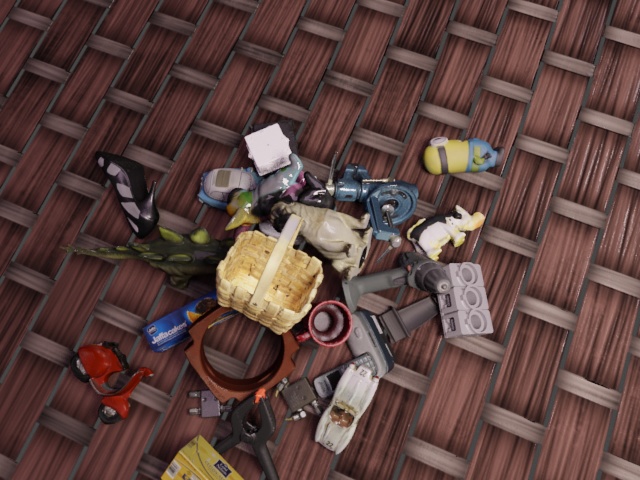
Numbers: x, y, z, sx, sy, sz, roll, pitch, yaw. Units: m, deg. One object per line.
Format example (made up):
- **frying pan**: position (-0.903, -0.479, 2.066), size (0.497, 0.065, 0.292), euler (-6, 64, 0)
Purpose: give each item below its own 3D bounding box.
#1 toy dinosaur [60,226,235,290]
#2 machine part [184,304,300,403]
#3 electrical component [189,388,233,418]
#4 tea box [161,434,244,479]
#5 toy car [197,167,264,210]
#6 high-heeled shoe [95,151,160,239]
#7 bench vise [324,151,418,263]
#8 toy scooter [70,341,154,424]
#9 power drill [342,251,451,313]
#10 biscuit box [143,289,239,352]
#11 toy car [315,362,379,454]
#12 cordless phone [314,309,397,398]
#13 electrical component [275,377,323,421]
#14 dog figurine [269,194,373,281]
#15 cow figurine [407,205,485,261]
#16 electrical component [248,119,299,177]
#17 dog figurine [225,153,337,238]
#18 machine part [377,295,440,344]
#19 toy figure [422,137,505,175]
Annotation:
- **toy dinosaur**: position (-0.296, 0.032, 1.155), size (0.472, 0.198, 0.105), euler (-3, 70, 0)
- **machine part**: position (-0.161, 0.220, 1.119), size (0.201, 0.087, 0.201), euler (-35, 98, -5)
- **electrical component**: position (-0.233, 0.346, 1.148), size (0.094, 0.021, 0.063), euler (-5, 73, 2)
- **tea box**: position (-0.220, 0.486, 1.063), size (0.170, 0.068, 0.098), euler (41, 115, 12)
- **toy car**: position (-0.208, -0.126, 1.246), size (0.162, 0.103, 0.109), euler (9, 73, 4)
- **high-heeled shoe**: position (-0.470, -0.112, 1.288), size (0.249, 0.086, 0.145), euler (30, 108, 29)
- **bench vise**: position (0.121, -0.075, 1.179), size (0.223, 0.128, 0.241), euler (12, 41, -18)
- **toy scooter**: position (-0.438, 0.285, 1.150), size (0.135, 0.075, 0.184), euler (-34, 78, -7)
- **power drill**: position (0.150, 0.084, 1.106), size (0.207, 0.232, 0.086), euler (-21, 101, 6)
- **biscuit box**: position (-0.282, 0.175, 1.182), size (0.203, 0.059, 0.063), euler (-28, 74, -5)
- **toy car**: position (0.053, 0.338, 1.084), size (0.074, 0.056, 0.201), euler (28, 108, 12)
- **cordless phone**: position (0.057, 0.244, 1.142), size (0.184, 0.088, 0.146), euler (-30, 74, 14)
- **electrical component**: position (-0.048, 0.331, 1.129), size (0.078, 0.045, 0.102), euler (-25, 73, 2)
- **dog figurine**: position (-0.001, -0.007, 1.094), size (0.191, 0.172, 0.121), euler (17, 52, 19)
- **cow figurine**: position (0.283, -0.027, 1.212), size (0.167, 0.068, 0.098), euler (-34, 69, -8)
- **electrical component**: position (-0.109, -0.218, 1.291), size (0.115, 0.058, 0.134), euler (-10, 73, 2)
- **dog figurine**: position (-0.098, -0.065, 1.157), size (0.219, 0.108, 0.192), euler (-40, 75, -4)
- **machine part**: position (0.201, 0.165, 1.172), size (0.139, 0.039, 0.084), euler (-25, 69, -3)
- **toy figure**: position (0.331, -0.192, 1.249), size (0.180, 0.082, 0.089), euler (6, 72, 2)
